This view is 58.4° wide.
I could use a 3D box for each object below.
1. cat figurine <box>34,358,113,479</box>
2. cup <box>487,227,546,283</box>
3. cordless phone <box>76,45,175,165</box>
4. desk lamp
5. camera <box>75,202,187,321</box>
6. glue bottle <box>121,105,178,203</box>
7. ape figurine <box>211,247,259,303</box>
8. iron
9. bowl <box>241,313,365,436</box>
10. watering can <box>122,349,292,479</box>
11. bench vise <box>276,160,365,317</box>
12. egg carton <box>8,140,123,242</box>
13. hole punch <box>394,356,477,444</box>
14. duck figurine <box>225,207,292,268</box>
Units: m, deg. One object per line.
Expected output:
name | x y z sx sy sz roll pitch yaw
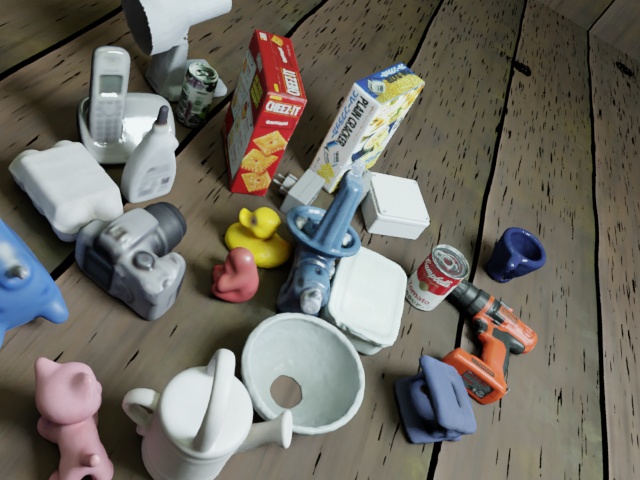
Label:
cat figurine | -0.253 0.183 0.591 0.067 0.117 0.127 -12 59 -35
cup | 0.350 0.043 1.062 0.091 0.095 0.118 42 45 10
cordless phone | -0.284 -0.205 0.863 0.148 0.185 0.094 -15 60 -37
desk lamp | -0.246 -0.355 0.994 0.204 0.213 0.117 -19 63 -39
camera | -0.229 0.008 0.768 0.143 0.100 0.137 37 44 5
glue bottle | -0.239 -0.126 0.828 0.078 0.173 0.037 -22 65 -40
ape figurine | -0.117 0.043 0.806 0.076 0.092 0.078 39 45 7
iron | -0.396 -0.005 0.658 0.119 0.141 0.258 -28 69 -42
bowl | -0.030 0.183 0.745 0.168 0.074 0.167 15 47 -17
watering can | -0.116 0.186 0.609 0.173 0.194 0.100 1 52 -28
bench vise | 0.018 0.004 0.823 0.122 0.219 0.207 6 50 -24
egg carton | -0.347 -0.070 0.793 0.150 0.069 0.107 46 46 14
hole punch | 0.173 0.223 0.810 0.101 0.091 0.108 6 50 -25
duck figurine | -0.086 -0.010 0.874 0.104 0.086 0.077 27 44 -5
